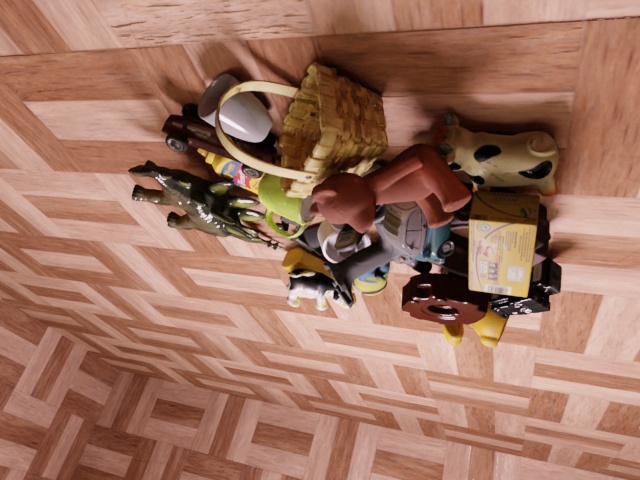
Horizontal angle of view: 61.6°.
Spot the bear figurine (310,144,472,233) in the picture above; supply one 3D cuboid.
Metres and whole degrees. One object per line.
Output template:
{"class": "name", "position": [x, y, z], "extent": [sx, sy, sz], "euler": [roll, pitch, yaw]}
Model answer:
{"class": "bear figurine", "position": [0.091, -0.056, 0.763], "extent": [0.132, 0.196, 0.120], "euler": [61, 167, 13]}

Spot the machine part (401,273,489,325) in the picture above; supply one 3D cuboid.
{"class": "machine part", "position": [0.251, 0.124, 1.090], "extent": [0.179, 0.056, 0.179], "euler": [9, 156, 4]}

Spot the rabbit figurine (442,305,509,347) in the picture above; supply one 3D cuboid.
{"class": "rabbit figurine", "position": [0.332, 0.161, 1.205], "extent": [0.173, 0.162, 0.121], "euler": [27, 168, 20]}

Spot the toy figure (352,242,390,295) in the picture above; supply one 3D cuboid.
{"class": "toy figure", "position": [0.117, 0.071, 1.209], "extent": [0.089, 0.082, 0.180], "euler": [17, 149, 3]}

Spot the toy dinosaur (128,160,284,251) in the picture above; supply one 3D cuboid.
{"class": "toy dinosaur", "position": [-0.221, -0.057, 1.107], "extent": [0.199, 0.105, 0.471], "euler": [13, 171, 22]}

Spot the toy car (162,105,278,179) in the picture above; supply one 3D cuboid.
{"class": "toy car", "position": [-0.171, -0.174, 0.928], "extent": [0.202, 0.089, 0.053], "euler": [21, 151, -3]}

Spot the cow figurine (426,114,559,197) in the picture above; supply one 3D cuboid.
{"class": "cow figurine", "position": [0.247, -0.124, 0.791], "extent": [0.195, 0.085, 0.127], "euler": [6, 156, 25]}

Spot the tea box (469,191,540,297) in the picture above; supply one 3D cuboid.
{"class": "tea box", "position": [0.285, 0.008, 0.842], "extent": [0.098, 0.068, 0.169], "euler": [7, 138, 19]}

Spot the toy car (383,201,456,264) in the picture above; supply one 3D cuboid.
{"class": "toy car", "position": [0.157, -0.031, 0.881], "extent": [0.109, 0.103, 0.161], "euler": [42, 142, 47]}

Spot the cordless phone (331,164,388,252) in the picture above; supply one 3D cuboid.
{"class": "cordless phone", "position": [0.053, -0.038, 0.936], "extent": [0.147, 0.184, 0.088], "euler": [-14, 125, 45]}

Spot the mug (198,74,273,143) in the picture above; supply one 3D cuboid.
{"class": "mug", "position": [-0.138, -0.203, 0.874], "extent": [0.107, 0.081, 0.110], "euler": [32, 161, -37]}

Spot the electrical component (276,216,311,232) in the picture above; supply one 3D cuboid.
{"class": "electrical component", "position": [-0.057, -0.046, 1.135], "extent": [0.078, 0.045, 0.102], "euler": [28, 150, -15]}

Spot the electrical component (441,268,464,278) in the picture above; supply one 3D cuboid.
{"class": "electrical component", "position": [0.282, 0.086, 1.151], "extent": [0.048, 0.075, 0.119], "euler": [17, 147, 1]}

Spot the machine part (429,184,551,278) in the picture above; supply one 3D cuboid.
{"class": "machine part", "position": [0.289, -0.008, 0.970], "extent": [0.201, 0.087, 0.201], "euler": [24, 151, -9]}

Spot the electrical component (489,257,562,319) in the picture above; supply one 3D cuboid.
{"class": "electrical component", "position": [0.399, 0.084, 1.041], "extent": [0.058, 0.115, 0.134], "euler": [29, 151, -24]}

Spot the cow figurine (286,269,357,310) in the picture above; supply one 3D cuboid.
{"class": "cow figurine", "position": [0.007, 0.109, 1.243], "extent": [0.167, 0.068, 0.098], "euler": [7, 131, -3]}

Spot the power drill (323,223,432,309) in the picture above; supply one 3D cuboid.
{"class": "power drill", "position": [0.121, 0.047, 1.070], "extent": [0.207, 0.086, 0.231], "euler": [-30, 137, 0]}

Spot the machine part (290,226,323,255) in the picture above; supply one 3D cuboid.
{"class": "machine part", "position": [-0.002, -0.004, 1.190], "extent": [0.084, 0.039, 0.139], "euler": [39, 147, -21]}
